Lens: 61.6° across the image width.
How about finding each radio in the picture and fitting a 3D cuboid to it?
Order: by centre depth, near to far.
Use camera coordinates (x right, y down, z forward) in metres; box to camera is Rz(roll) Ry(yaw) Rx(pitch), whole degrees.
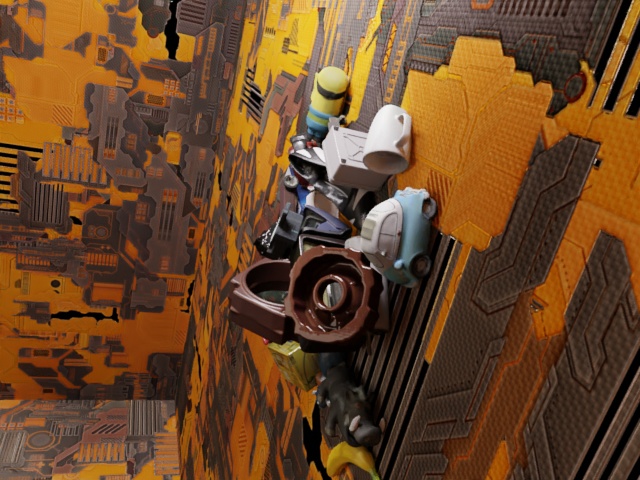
[{"bbox_3d":[0.019,0.104,1.050,0.073,0.131,0.230,121,149,-48],"label":"radio"}]

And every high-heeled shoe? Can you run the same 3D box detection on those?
[{"bbox_3d":[0.019,-0.108,1.095,0.249,0.145,0.086,-106,29,-49],"label":"high-heeled shoe"}]

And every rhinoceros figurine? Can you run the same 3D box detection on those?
[{"bbox_3d":[0.059,0.304,0.980,0.112,0.073,0.190,-65,23,16],"label":"rhinoceros figurine"}]

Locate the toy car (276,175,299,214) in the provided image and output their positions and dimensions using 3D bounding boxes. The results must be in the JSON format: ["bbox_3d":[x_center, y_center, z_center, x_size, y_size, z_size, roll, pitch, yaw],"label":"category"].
[{"bbox_3d":[-0.075,-0.061,1.288,0.089,0.053,0.202,126,146,-55],"label":"toy car"}]

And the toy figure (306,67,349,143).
[{"bbox_3d":[0.017,-0.313,1.258,0.089,0.082,0.180,-108,33,-56],"label":"toy figure"}]

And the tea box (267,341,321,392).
[{"bbox_3d":[-0.052,0.274,1.226,0.098,0.068,0.170,63,159,-8],"label":"tea box"}]

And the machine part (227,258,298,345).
[{"bbox_3d":[-0.080,0.124,1.161,0.202,0.201,0.087,21,120,24],"label":"machine part"}]

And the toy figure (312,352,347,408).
[{"bbox_3d":[0.023,0.271,1.096,0.064,0.058,0.154,-123,39,-67],"label":"toy figure"}]

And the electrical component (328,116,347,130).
[{"bbox_3d":[0.045,-0.233,1.216,0.078,0.045,0.102,76,-176,-49],"label":"electrical component"}]

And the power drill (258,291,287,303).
[{"bbox_3d":[-0.118,0.083,1.473,0.232,0.086,0.207,19,95,61],"label":"power drill"}]

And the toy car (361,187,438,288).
[{"bbox_3d":[0.119,-0.006,0.859,0.109,0.103,0.161,-150,66,-67],"label":"toy car"}]

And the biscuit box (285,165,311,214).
[{"bbox_3d":[-0.045,-0.111,1.385,0.203,0.063,0.059,-107,31,-46],"label":"biscuit box"}]

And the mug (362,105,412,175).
[{"bbox_3d":[0.124,-0.184,0.934,0.109,0.081,0.107,130,151,-64],"label":"mug"}]

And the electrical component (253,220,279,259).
[{"bbox_3d":[-0.083,0.006,1.351,0.134,0.115,0.058,-44,1,-31],"label":"electrical component"}]

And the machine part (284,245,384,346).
[{"bbox_3d":[0.023,0.094,0.911,0.179,0.056,0.179,-11,68,27],"label":"machine part"}]

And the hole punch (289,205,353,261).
[{"bbox_3d":[-0.002,-0.004,1.163,0.092,0.116,0.142,-97,27,-50],"label":"hole punch"}]

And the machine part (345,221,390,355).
[{"bbox_3d":[0.084,0.082,0.960,0.079,0.079,0.243,142,132,-62],"label":"machine part"}]

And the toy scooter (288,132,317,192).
[{"bbox_3d":[-0.036,-0.196,1.362,0.184,0.075,0.135,-92,-14,-71],"label":"toy scooter"}]

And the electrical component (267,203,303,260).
[{"bbox_3d":[-0.066,-0.024,1.085,0.119,0.048,0.075,121,168,-46],"label":"electrical component"}]
